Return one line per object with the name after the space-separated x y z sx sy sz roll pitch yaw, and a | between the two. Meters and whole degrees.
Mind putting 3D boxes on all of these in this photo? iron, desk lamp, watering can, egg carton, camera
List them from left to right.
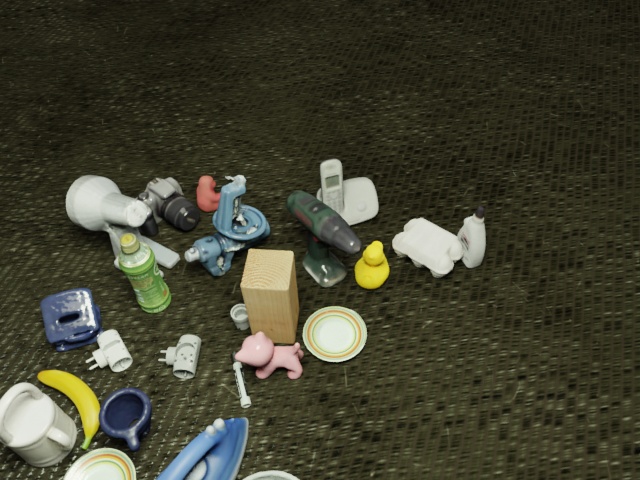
-0.517 0.318 1.002 0.173 0.194 0.101 0 51 2 | watering can
-0.433 -0.030 1.264 0.202 0.214 0.118 23 56 19 | desk lamp
-0.368 -0.076 1.372 0.136 0.101 0.143 33 59 25 | camera
-0.213 0.385 0.974 0.118 0.141 0.259 26 57 21 | iron
0.245 0.017 1.302 0.150 0.069 0.107 30 58 23 | egg carton

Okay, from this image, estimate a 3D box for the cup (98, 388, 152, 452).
-0.340 0.340 1.043 0.092 0.095 0.117 -22 54 -15 | cup

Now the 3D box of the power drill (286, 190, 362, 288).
0.011 0.004 1.229 0.076 0.208 0.229 -31 57 -21 | power drill

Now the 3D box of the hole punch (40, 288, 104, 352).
-0.512 0.165 1.190 0.109 0.091 0.101 -16 53 -11 | hole punch

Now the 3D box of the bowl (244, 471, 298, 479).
-0.083 0.475 0.941 0.167 0.075 0.167 -1 51 1 | bowl

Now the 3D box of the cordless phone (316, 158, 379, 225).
0.063 -0.121 1.342 0.148 0.185 0.094 -17 53 -12 | cordless phone

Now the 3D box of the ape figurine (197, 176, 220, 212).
-0.273 -0.120 1.410 0.077 0.092 0.076 36 61 26 | ape figurine

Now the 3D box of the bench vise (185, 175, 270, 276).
-0.198 -0.027 1.252 0.121 0.220 0.208 24 56 19 | bench vise

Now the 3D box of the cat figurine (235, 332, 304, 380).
-0.098 0.220 1.118 0.128 0.118 0.067 -3 51 -1 | cat figurine

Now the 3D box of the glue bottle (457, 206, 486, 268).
0.337 -0.015 1.259 0.037 0.173 0.078 -19 53 -13 | glue bottle

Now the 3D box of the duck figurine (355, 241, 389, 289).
0.116 0.050 1.268 0.077 0.086 0.104 14 53 12 | duck figurine
